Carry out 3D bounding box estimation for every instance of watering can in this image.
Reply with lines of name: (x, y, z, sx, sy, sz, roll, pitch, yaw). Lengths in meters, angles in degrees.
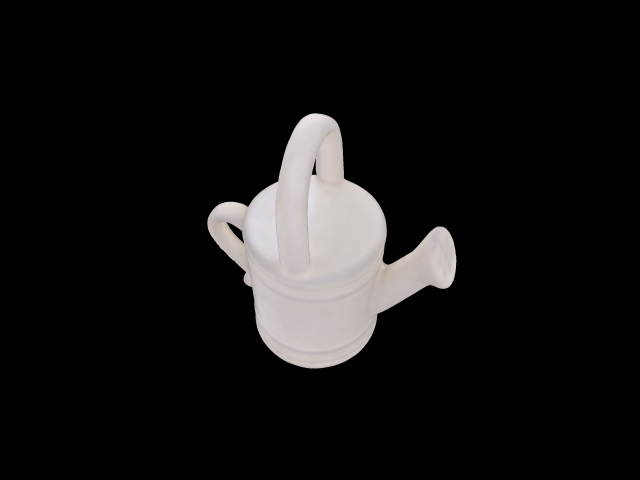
watering can: (0.004, 0.000, 0.401, 0.173, 0.194, 0.101, -2, 50, -2)
